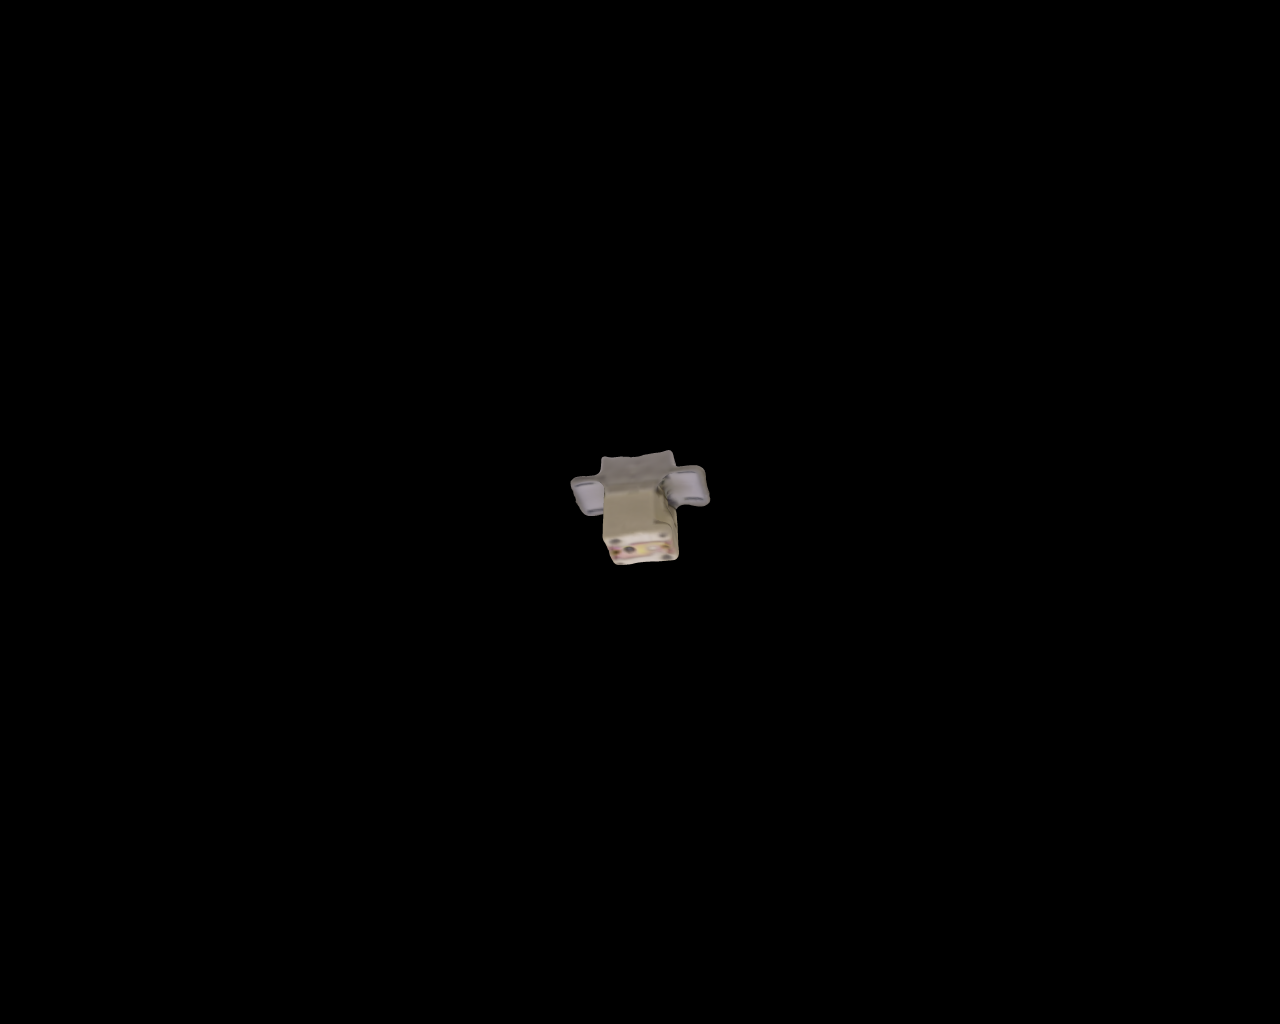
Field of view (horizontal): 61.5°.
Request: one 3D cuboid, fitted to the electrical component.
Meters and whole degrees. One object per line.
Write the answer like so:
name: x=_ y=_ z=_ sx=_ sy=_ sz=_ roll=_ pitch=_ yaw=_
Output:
electrical component: x=0.001 y=-0.003 z=0.650 sx=0.081 sy=0.064 sz=0.042 roll=-6 pitch=-32 yaw=9
